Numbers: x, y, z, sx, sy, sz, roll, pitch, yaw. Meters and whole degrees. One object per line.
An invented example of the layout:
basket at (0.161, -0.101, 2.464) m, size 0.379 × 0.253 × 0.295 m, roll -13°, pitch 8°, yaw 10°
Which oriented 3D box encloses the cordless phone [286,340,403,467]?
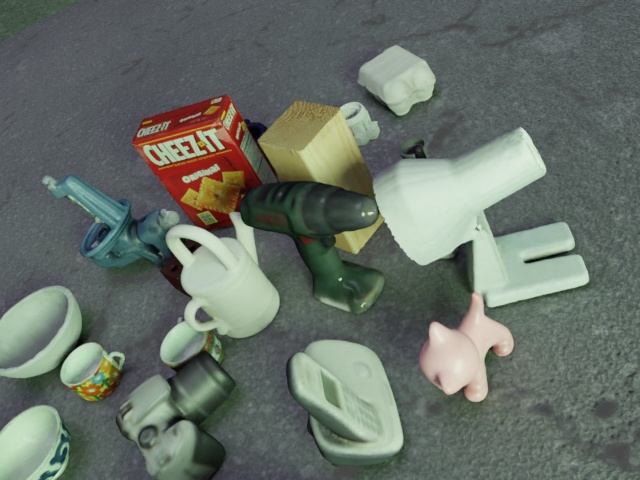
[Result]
cordless phone at (0.014, 0.150, 0.614) m, size 0.094 × 0.186 × 0.147 m, roll -24°, pitch 43°, yaw 6°

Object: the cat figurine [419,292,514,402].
cat figurine at (0.152, 0.116, 0.621) m, size 0.067 × 0.118 × 0.128 m, roll 15°, pitch 59°, yaw 38°

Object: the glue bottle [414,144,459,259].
glue bottle at (0.148, -0.055, 0.743) m, size 0.037 × 0.174 × 0.078 m, roll -8°, pitch 47°, yaw 22°

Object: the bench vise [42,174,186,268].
bench vise at (-0.341, -0.045, 0.966) m, size 0.207 × 0.220 × 0.121 m, roll -21°, pitch 43°, yaw 10°

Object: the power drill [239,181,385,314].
power drill at (0.007, 0.003, 0.739) m, size 0.228 × 0.209 × 0.076 m, roll 14°, pitch 58°, yaw 37°

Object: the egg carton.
egg carton at (0.139, -0.295, 1.050) m, size 0.107 × 0.070 × 0.150 m, roll -34°, pitch 43°, yaw -5°

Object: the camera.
camera at (-0.172, 0.213, 0.718) m, size 0.137 × 0.101 × 0.142 m, roll -42°, pitch 44°, yaw -13°

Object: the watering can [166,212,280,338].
watering can at (-0.140, 0.038, 0.796) m, size 0.100 × 0.195 × 0.173 m, roll -12°, pitch 45°, yaw 18°

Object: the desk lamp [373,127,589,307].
desk lamp at (0.186, -0.024, 0.664) m, size 0.203 × 0.214 × 0.118 m, roll -16°, pitch 44°, yaw 15°

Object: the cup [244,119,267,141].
cup at (-0.120, -0.159, 1.044) m, size 0.091 × 0.095 × 0.117 m, roll -20°, pitch 43°, yaw 10°

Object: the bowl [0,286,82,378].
bowl at (-0.453, 0.161, 0.940) m, size 0.167 × 0.075 × 0.167 m, roll -15°, pitch 45°, yaw 16°
